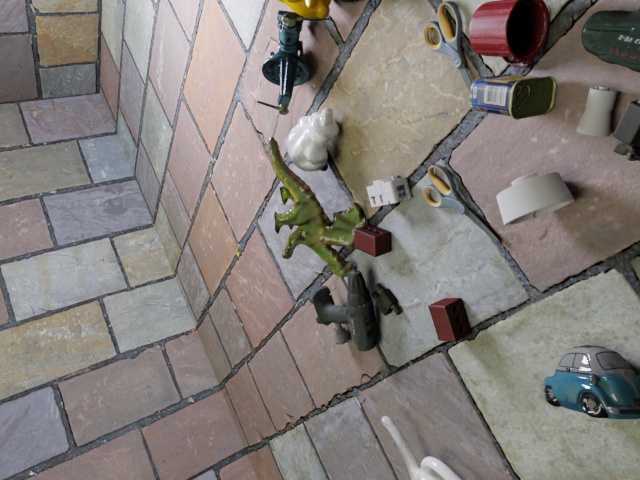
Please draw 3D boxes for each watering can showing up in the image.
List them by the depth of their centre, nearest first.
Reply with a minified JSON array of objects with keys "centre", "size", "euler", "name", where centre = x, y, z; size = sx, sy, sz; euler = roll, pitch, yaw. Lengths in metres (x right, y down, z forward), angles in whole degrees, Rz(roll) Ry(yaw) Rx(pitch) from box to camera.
[{"centre":[0.264,0.595,1.227],"size":[0.352,0.105,0.219],"euler":[36,134,45],"name":"watering can"}]

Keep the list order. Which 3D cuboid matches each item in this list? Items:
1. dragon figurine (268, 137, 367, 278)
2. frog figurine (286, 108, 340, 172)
[{"centre":[0.004,-0.066,1.305],"size":[0.243,0.125,0.402],"euler":[3,123,21],"name":"dragon figurine"},{"centre":[-0.017,-0.249,1.271],"size":[0.157,0.123,0.140],"euler":[122,144,-65],"name":"frog figurine"}]
